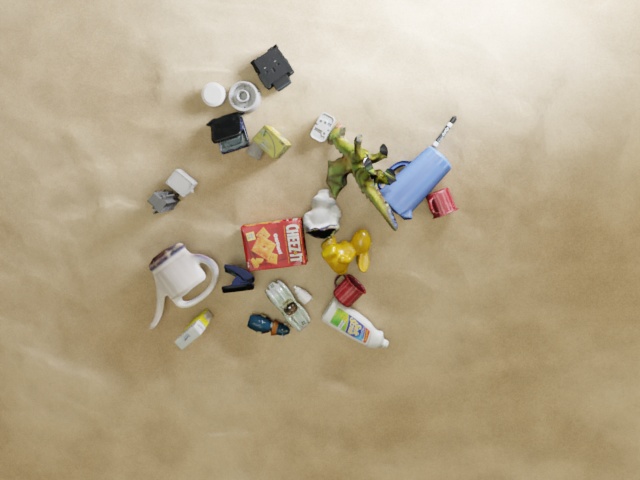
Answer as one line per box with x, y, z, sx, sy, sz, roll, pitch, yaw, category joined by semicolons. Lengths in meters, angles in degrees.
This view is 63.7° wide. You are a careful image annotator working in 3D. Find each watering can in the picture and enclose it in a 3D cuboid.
-0.528;0.154;1.834;0.346;0.105;0.224;-35;93;8;watering can

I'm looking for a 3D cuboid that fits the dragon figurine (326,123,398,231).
0.119;-0.206;1.716;0.240;0.123;0.412;-20;81;50;dragon figurine

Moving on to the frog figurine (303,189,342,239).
0.005;-0.090;1.783;0.137;0.121;0.163;-17;60;17;frog figurine
